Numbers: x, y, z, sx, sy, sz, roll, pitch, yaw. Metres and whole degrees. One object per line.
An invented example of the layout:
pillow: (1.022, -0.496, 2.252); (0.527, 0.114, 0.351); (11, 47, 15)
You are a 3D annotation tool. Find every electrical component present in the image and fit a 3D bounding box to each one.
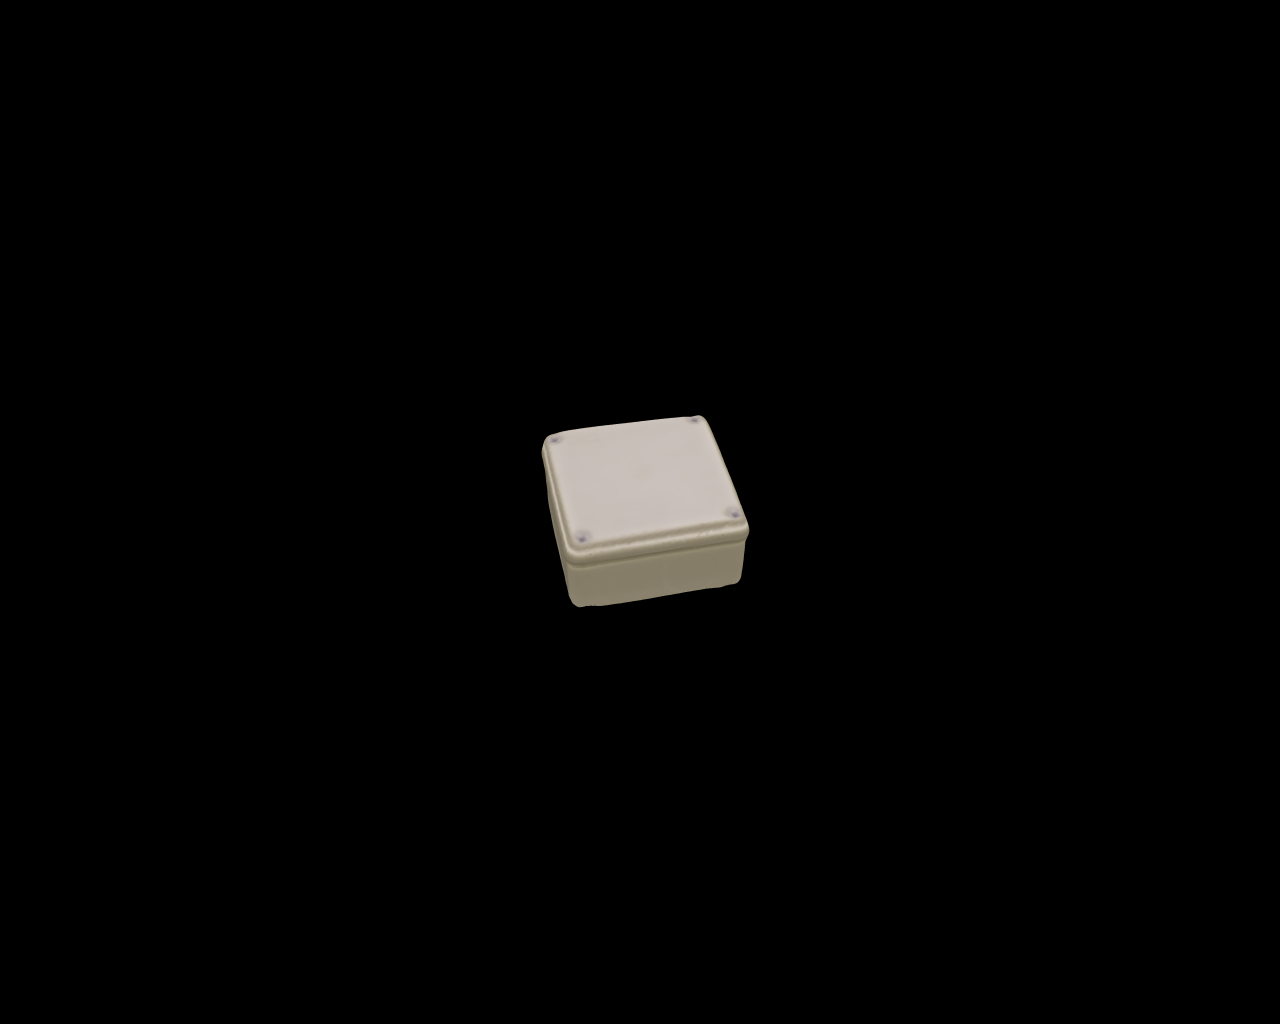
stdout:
electrical component: (0.001, -0.003, 0.650); (0.109, 0.056, 0.109); (-8, 44, -8)
